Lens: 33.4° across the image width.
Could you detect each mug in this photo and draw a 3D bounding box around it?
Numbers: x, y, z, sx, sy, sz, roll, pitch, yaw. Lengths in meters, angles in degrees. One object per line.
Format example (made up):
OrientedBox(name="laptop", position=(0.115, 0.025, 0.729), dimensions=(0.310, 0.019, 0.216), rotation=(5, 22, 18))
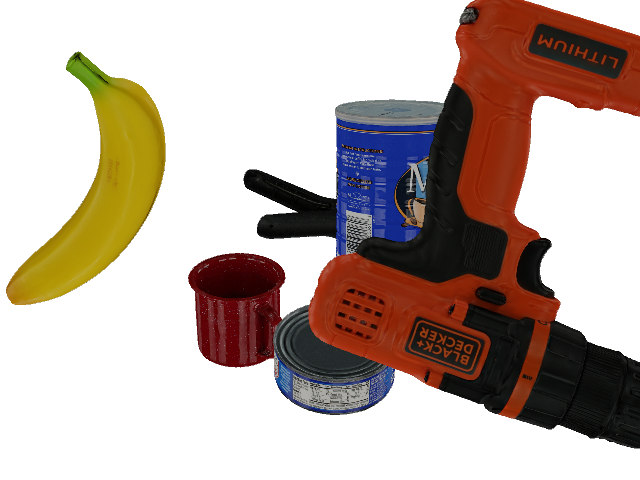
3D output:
OrientedBox(name="mug", position=(-0.072, 0.074, 1.032), dimensions=(0.093, 0.081, 0.117), rotation=(-21, 35, -36))

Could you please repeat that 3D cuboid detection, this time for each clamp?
OrientedBox(name="clamp", position=(0.015, -0.022, 1.185), dimensions=(0.210, 0.036, 0.164), rotation=(14, 21, -8))

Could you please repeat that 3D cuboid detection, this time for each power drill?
OrientedBox(name="power drill", position=(0.105, -0.008, 0.503), dimensions=(0.184, 0.188, 0.057), rotation=(19, 6, 2))

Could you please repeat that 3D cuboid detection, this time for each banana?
OrientedBox(name="banana", position=(-0.135, -0.026, 0.635), dimensions=(0.069, 0.198, 0.037), rotation=(19, 38, -10))

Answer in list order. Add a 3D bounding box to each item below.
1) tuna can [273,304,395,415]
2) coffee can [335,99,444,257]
OrientedBox(name="tuna can", position=(0.010, 0.081, 0.739), dimensions=(0.086, 0.034, 0.086), rotation=(1, 33, -1))
OrientedBox(name="coffee can", position=(0.063, -0.042, 0.899), dimensions=(0.103, 0.140, 0.103), rotation=(0, 15, 0))
